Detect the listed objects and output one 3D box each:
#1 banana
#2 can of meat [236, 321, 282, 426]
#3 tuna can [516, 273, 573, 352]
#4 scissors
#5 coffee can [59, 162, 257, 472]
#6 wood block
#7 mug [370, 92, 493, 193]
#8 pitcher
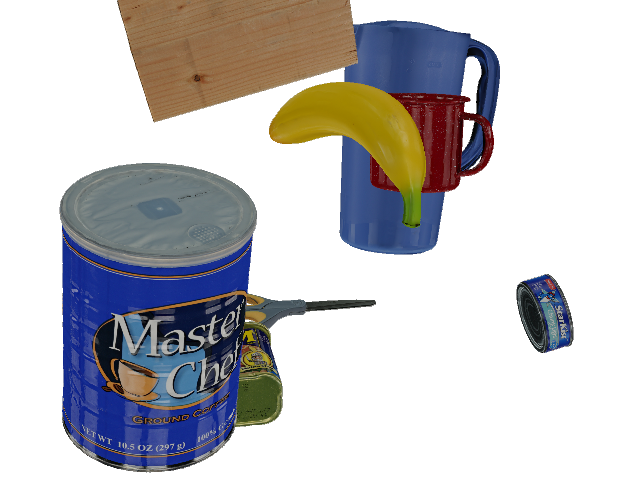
[{"bbox_3d":[0.018,-0.075,0.727,0.037,0.070,0.198,22,10,-34],"label":"banana"},{"bbox_3d":[-0.087,0.119,0.931,0.102,0.057,0.084,-4,27,-10],"label":"can of meat"},{"bbox_3d":[0.253,0.083,1.209,0.033,0.086,0.086,-16,2,-6],"label":"tuna can"},{"bbox_3d":[-0.033,0.084,1.197,0.201,0.016,0.096,4,24,-5],"label":"scissors"},{"bbox_3d":[-0.092,0.042,0.594,0.102,0.140,0.103,6,30,-3],"label":"coffee can"},{"bbox_3d":[-0.078,-0.199,1.023,0.206,0.090,0.091,-17,-43,-5],"label":"wood block"},{"bbox_3d":[0.097,-0.087,0.949,0.117,0.081,0.093,6,13,22],"label":"mug"},{"bbox_3d":[0.094,-0.112,1.151,0.149,0.243,0.144,11,13,31],"label":"pitcher"}]
